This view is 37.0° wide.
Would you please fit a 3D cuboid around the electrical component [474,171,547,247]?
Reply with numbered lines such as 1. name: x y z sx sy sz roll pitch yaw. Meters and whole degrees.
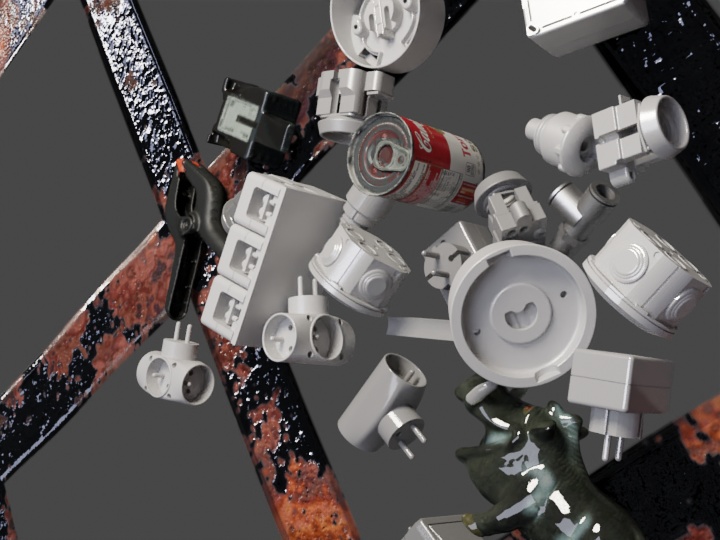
1. electrical component: 0.119 -0.044 0.850 0.048 0.066 0.055 -17 56 -4

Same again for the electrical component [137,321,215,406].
1. electrical component: -0.189 0.094 1.113 0.077 0.044 0.079 10 90 42

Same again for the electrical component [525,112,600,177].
1. electrical component: 0.156 -0.102 0.835 0.062 0.048 0.048 31 104 48

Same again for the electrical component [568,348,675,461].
1. electrical component: 0.184 0.098 0.764 0.047 0.066 0.076 6 87 42

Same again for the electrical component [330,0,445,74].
1. electrical component: 0.025 -0.226 0.957 0.099 0.064 0.099 -8 78 41

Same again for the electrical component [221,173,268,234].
1. electrical component: -0.106 -0.058 1.054 0.048 0.066 0.055 47 136 -1

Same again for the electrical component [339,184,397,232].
1. electrical component: 0.005 -0.056 0.965 0.078 0.040 0.040 -55 52 21

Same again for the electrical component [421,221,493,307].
1. electrical component: 0.078 -0.001 0.866 0.047 0.077 0.065 -42 58 29

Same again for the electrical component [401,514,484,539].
1. electrical component: 0.071 0.233 0.847 0.061 0.062 0.096 -55 53 21

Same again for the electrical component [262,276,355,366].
1. electrical component: -0.046 0.045 0.970 0.044 0.077 0.079 -12 76 41

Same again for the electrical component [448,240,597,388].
1. electrical component: 0.118 0.029 0.813 0.060 0.108 0.108 -106 35 -79

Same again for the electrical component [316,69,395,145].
1. electrical component: -0.007 -0.147 0.979 0.078 0.058 0.057 3 82 42

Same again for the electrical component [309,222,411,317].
1. electrical component: 0.000 0.000 0.936 0.080 0.080 0.051 46 108 36

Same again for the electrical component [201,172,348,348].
1. electrical component: -0.080 -0.008 1.000 0.062 0.089 0.150 26 101 41

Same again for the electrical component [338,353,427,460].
1. electrical component: 0.028 0.125 0.914 0.079 0.043 0.077 49 116 35

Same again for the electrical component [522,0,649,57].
1. electrical component: 0.178 -0.211 0.823 0.096 0.061 0.061 -15 73 32

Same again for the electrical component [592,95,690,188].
1. electrical component: 0.206 -0.099 0.788 0.055 0.048 0.066 -19 71 47

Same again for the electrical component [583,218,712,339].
1. electrical component: 0.201 0.006 0.754 0.051 0.080 0.080 -51 54 17
